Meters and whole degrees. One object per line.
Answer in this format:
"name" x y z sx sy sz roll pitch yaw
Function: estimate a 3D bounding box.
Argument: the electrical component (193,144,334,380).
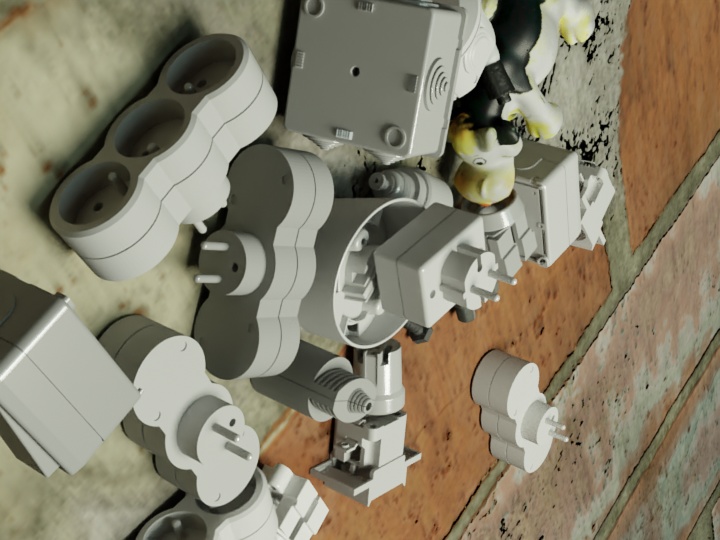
"electrical component" -0.067 -0.004 0.615 0.074 0.052 0.138 2 105 -54

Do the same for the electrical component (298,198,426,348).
"electrical component" 0.000 0.000 0.692 0.099 0.064 0.099 -28 122 -58

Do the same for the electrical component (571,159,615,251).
"electrical component" 0.194 -0.059 0.951 0.063 0.042 0.081 -61 145 -16

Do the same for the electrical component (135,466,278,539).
"electrical component" -0.104 0.187 0.659 0.138 0.052 0.073 -41 136 -35

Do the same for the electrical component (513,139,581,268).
"electrical component" 0.139 -0.051 0.863 0.061 0.062 0.096 -42 137 -34

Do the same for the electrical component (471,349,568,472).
"electrical component" 0.152 0.133 0.961 0.052 0.074 0.138 -50 141 -26

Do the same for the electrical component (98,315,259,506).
"electrical component" -0.091 0.088 0.609 0.052 0.074 0.138 -51 141 -25

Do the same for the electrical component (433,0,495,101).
"electrical component" 0.042 -0.147 0.670 0.080 0.080 0.051 -66 151 -6

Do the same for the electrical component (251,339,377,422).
"electrical component" -0.026 0.073 0.684 0.043 0.081 0.043 -28 128 -44

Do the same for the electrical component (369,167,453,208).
"electrical component" 0.032 -0.051 0.736 0.078 0.040 0.040 18 91 -55

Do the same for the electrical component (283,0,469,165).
"electrical component" 0.007 -0.115 0.622 0.048 0.100 0.099 -21 123 -63

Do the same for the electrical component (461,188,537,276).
"electrical component" 0.102 -0.030 0.807 0.066 0.048 0.055 -46 133 -35

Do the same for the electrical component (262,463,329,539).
"electrical component" -0.056 0.170 0.724 0.055 0.048 0.066 -59 145 -28

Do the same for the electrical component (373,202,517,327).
"electrical component" 0.060 0.001 0.669 0.066 0.077 0.047 -39 135 -35

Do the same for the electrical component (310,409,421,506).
"electrical component" 0.006 0.131 0.791 0.081 0.042 0.063 -17 119 -50

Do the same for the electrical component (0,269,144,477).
"electrical component" -0.156 0.054 0.515 0.061 0.062 0.096 -52 142 -24

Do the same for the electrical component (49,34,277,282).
"electrical component" -0.092 -0.049 0.559 0.138 0.052 0.073 -55 142 -20

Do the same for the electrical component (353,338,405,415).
"electrical component" 0.013 0.075 0.775 0.040 0.040 0.046 -21 117 -48
